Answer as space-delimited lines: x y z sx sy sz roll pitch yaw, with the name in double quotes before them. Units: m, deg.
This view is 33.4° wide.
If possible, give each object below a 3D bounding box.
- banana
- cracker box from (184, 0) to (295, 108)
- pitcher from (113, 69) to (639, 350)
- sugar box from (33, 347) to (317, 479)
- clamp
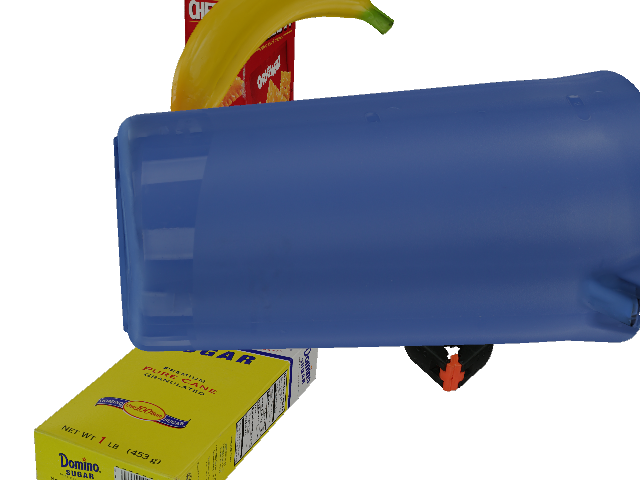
"banana" -0.030 -0.135 0.671 0.197 0.069 0.037 -33 -4 -36
"cracker box" -0.076 -0.157 1.074 0.072 0.214 0.164 8 22 13
"pitcher" 0.026 -0.016 0.513 0.242 0.145 0.149 -3 -9 -10
"sugar box" -0.078 0.095 0.635 0.093 0.048 0.176 14 30 20
"clamp" 0.123 0.074 0.965 0.120 0.039 0.171 -5 33 -4
